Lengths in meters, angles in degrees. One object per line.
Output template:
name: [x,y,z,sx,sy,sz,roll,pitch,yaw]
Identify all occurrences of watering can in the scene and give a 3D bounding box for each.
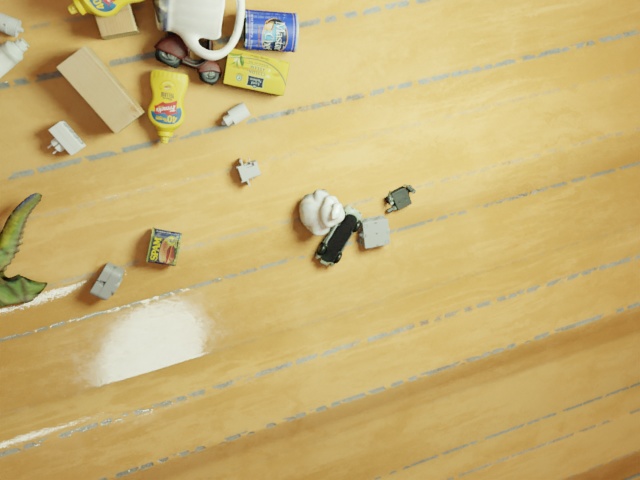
watering can: [-0.296,-0.631,1.282,0.224,0.105,0.345,2,101,-19]

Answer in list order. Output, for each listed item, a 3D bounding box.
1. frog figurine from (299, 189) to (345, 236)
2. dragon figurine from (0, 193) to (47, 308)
frog figurine: [0.005,-0.076,1.501,0.122,0.161,0.136,8,103,-13]
dragon figurine: [-0.849,0.070,1.388,0.410,0.124,0.238,-34,126,-1]
